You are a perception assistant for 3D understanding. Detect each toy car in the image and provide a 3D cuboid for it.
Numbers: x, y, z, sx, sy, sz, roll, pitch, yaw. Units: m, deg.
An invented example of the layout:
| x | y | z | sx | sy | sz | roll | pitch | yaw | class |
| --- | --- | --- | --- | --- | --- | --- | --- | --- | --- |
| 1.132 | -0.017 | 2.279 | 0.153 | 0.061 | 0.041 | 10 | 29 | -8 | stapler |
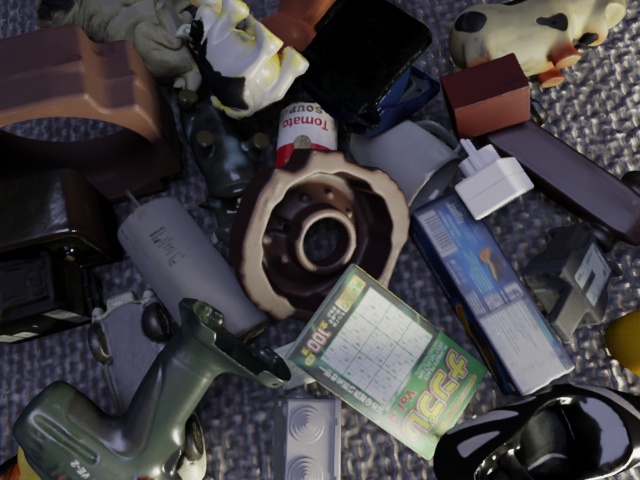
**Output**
| x | y | z | sx | sy | sz | roll | pitch | yaw | class |
| --- | --- | --- | --- | --- | --- | --- | --- | --- | --- |
| -0.169 | 0.147 | 0.528 | 0.073 | 0.056 | 0.201 | -19 | 78 | -4 | toy car |
| 0.255 | -0.068 | 0.568 | 0.202 | 0.053 | 0.089 | 40 | 84 | 17 | toy car |

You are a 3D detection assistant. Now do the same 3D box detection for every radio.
| x | y | z | sx | sy | sz | roll | pitch | yaw | class |
| --- | --- | --- | --- | --- | --- | --- | --- | --- | --- |
| -0.330 | 0.004 | 0.542 | 0.230 | 0.131 | 0.073 | -13 | 75 | -1 | radio |

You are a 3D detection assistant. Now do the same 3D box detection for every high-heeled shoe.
| x | y | z | sx | sy | sz | roll | pitch | yaw | class |
| --- | --- | --- | --- | --- | --- | --- | --- | --- | --- |
| 0.217 | 0.171 | 0.456 | 0.249 | 0.145 | 0.086 | -11 | 75 | 2 | high-heeled shoe |

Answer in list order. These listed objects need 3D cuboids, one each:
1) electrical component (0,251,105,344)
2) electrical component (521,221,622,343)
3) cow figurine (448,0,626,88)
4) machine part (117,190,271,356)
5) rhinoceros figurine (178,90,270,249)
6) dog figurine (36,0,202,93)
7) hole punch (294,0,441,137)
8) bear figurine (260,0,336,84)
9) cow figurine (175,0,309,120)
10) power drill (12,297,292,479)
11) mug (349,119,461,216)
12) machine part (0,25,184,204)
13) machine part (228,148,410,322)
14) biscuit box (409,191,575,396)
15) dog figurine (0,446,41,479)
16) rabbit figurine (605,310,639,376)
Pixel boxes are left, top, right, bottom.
| x | y | z | sx | sy | sz | roll | pitch | yaw | class |
| --- | --- | --- | --- | --- | --- | --- | --- | --- | --- |
| -0.300 | 0.063 | 0.532 | 0.134 | 0.114 | 0.058 | -14 | 73 | -3 | electrical component |
| 0.234 | 0.047 | 0.509 | 0.074 | 0.048 | 0.119 | 48 | 60 | -14 | electrical component |
| 0.241 | -0.240 | 0.604 | 0.195 | 0.085 | 0.127 | -11 | 80 | 2 | cow figurine |
| -0.129 | 0.040 | 0.547 | 0.079 | 0.079 | 0.243 | -37 | 76 | -7 | machine part |
| -0.102 | -0.073 | 0.564 | 0.073 | 0.112 | 0.190 | -8 | 58 | -28 | rhinoceros figurine |
| -0.233 | -0.231 | 0.630 | 0.191 | 0.121 | 0.172 | -15 | 70 | 14 | dog figurine |
| 0.049 | -0.168 | 0.548 | 0.116 | 0.092 | 0.142 | -45 | 65 | 3 | hole punch |
| -0.003 | -0.253 | 0.615 | 0.132 | 0.120 | 0.195 | 13 | 104 | -35 | bear figurine |
| -0.095 | -0.192 | 0.551 | 0.098 | 0.068 | 0.167 | -52 | 55 | 14 | cow figurine |
| -0.117 | 0.168 | 0.457 | 0.232 | 0.086 | 0.207 | 40 | 95 | -6 | power drill |
| 0.092 | -0.095 | 0.574 | 0.109 | 0.080 | 0.107 | -41 | 71 | -17 | mug |
| -0.253 | -0.107 | 0.532 | 0.201 | 0.201 | 0.087 | -15 | 72 | -1 | machine part |
| -0.001 | -0.002 | 0.518 | 0.179 | 0.056 | 0.179 | -6 | 104 | -24 | machine part |
| 0.162 | 0.051 | 0.536 | 0.059 | 0.062 | 0.203 | -27 | 74 | -3 | biscuit box |
| -0.244 | 0.273 | 0.445 | 0.108 | 0.191 | 0.219 | -25 | 90 | 3 | dog figurine |
| 0.351 | 0.109 | 0.477 | 0.173 | 0.162 | 0.121 | 12 | 87 | 25 | rabbit figurine |
